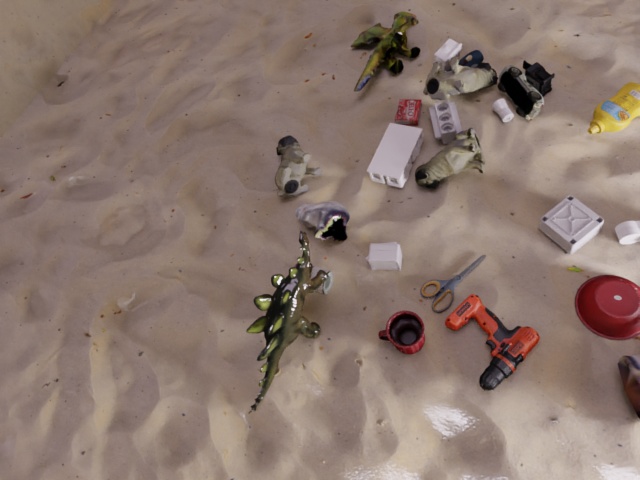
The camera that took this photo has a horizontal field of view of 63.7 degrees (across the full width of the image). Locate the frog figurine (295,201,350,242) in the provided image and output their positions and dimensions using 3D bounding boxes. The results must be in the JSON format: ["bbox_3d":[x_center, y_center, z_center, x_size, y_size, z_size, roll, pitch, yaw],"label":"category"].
[{"bbox_3d":[0.005,-0.075,1.496,0.138,0.120,0.162,-13,41,-29],"label":"frog figurine"}]

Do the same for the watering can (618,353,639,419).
[{"bbox_3d":[0.749,0.329,1.024,0.224,0.102,0.355,-16,57,9],"label":"watering can"}]

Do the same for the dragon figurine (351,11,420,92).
[{"bbox_3d":[0.206,-0.679,1.813,0.413,0.120,0.246,-41,40,-10],"label":"dragon figurine"}]
